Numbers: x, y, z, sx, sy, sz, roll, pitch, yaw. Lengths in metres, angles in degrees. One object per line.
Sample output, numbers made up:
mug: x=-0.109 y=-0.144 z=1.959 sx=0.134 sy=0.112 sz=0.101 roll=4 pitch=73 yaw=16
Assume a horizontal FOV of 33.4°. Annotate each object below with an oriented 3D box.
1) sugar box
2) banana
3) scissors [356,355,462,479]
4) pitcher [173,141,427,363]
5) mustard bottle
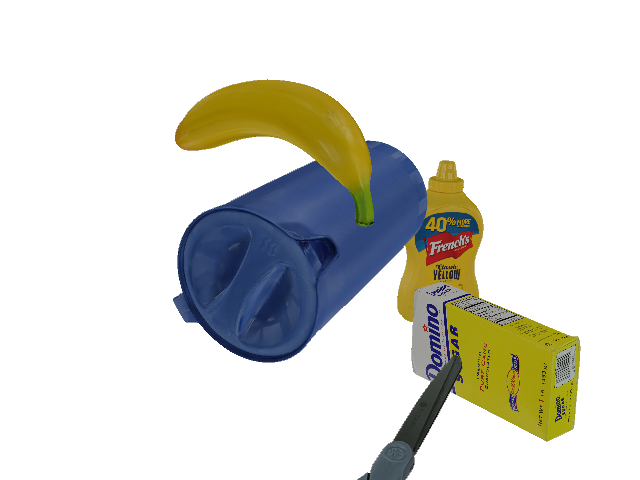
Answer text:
sugar box: x=0.159 y=0.109 z=1.003 sx=0.048 sy=0.093 sz=0.176 roll=-16 pitch=24 yaw=-38
banana: x=-0.031 y=-0.071 z=0.689 sx=0.037 sy=0.069 sz=0.198 roll=17 pitch=6 yaw=-45
scissors: x=0.053 y=0.136 z=0.596 sx=0.096 sy=0.016 sz=0.201 roll=25 pitch=46 yaw=37
pitcher: x=-0.011 y=-0.001 z=0.933 sx=0.149 sy=0.145 sz=0.242 roll=24 pitch=31 yaw=21
mustard bottle: x=0.145 y=0.001 z=1.267 sx=0.096 sy=0.192 sz=0.058 roll=-1 pitch=15 yaw=-11
